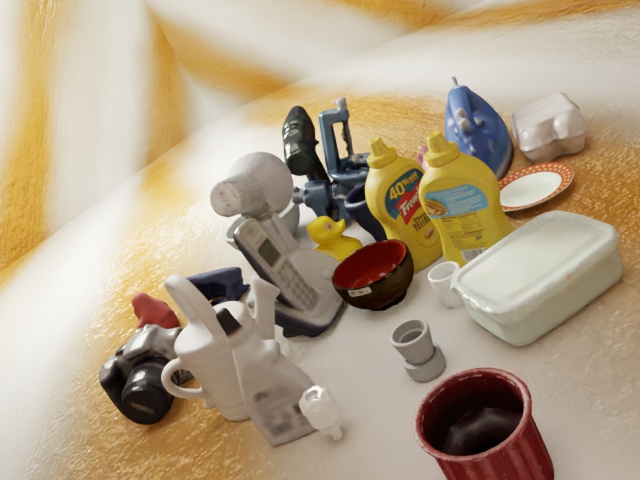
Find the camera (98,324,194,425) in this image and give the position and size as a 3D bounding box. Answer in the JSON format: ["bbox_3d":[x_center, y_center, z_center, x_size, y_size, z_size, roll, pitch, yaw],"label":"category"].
[{"bbox_3d":[-0.255,0.196,0.821,0.143,0.101,0.136,-25,22,9],"label":"camera"}]

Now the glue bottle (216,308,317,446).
[{"bbox_3d":[-0.060,0.140,0.608,0.078,0.173,0.037,-25,22,10],"label":"glue bottle"}]

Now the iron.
[{"bbox_3d":[0.260,-0.194,0.993,0.118,0.142,0.258,-21,23,20],"label":"iron"}]

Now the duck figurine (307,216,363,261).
[{"bbox_3d":[0.009,0.003,0.943,0.104,0.086,0.077,-24,22,12],"label":"duck figurine"}]

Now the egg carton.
[{"bbox_3d":[0.370,-0.182,0.929,0.107,0.069,0.150,-21,23,19],"label":"egg carton"}]

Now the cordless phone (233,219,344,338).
[{"bbox_3d":[-0.040,0.032,0.805,0.094,0.185,0.148,-17,25,28],"label":"cordless phone"}]

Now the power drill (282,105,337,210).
[{"bbox_3d":[-0.013,-0.152,1.145,0.075,0.209,0.229,-24,22,12],"label":"power drill"}]

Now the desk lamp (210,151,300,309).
[{"bbox_3d":[-0.100,-0.031,0.977,0.117,0.214,0.203,-21,23,20],"label":"desk lamp"}]

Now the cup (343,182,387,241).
[{"bbox_3d":[0.093,-0.045,0.935,0.092,0.095,0.117,-31,22,-4],"label":"cup"}]

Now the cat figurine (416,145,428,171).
[{"bbox_3d":[0.190,-0.109,0.924,0.067,0.118,0.127,-30,22,-2],"label":"cat figurine"}]

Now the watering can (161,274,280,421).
[{"bbox_3d":[-0.123,0.115,0.711,0.100,0.194,0.173,-8,30,41],"label":"watering can"}]

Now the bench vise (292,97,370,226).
[{"bbox_3d":[0.032,-0.130,1.025,0.207,0.220,0.121,-28,22,3],"label":"bench vise"}]

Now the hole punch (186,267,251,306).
[{"bbox_3d":[-0.196,0.081,1.016,0.108,0.091,0.101,-14,26,33],"label":"hole punch"}]

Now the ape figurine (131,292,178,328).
[{"bbox_3d":[-0.307,0.132,1.039,0.075,0.092,0.078,-6,31,44],"label":"ape figurine"}]

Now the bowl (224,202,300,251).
[{"bbox_3d":[-0.103,-0.019,1.143,0.167,0.075,0.167,-25,22,11],"label":"bowl"}]
